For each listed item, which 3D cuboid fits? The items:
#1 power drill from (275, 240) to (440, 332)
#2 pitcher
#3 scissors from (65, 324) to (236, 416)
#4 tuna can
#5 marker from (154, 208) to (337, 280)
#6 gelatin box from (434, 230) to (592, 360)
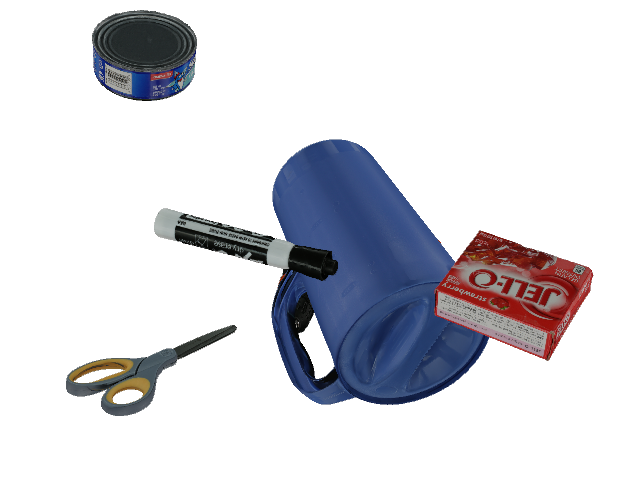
[{"bbox_3d":[0.045,0.049,1.218,0.188,0.057,0.184,0,28,9],"label":"power drill"},{"bbox_3d":[0.031,0.023,0.935,0.149,0.145,0.243,-4,37,-20],"label":"pitcher"},{"bbox_3d":[-0.154,0.130,1.077,0.201,0.016,0.096,-12,31,-29],"label":"scissors"},{"bbox_3d":[-0.146,-0.154,0.888,0.086,0.034,0.086,5,44,-5],"label":"tuna can"},{"bbox_3d":[-0.046,0.003,0.658,0.121,0.020,0.020,14,5,19],"label":"marker"},{"bbox_3d":[0.135,0.036,0.746,0.089,0.030,0.073,21,46,24],"label":"gelatin box"}]
